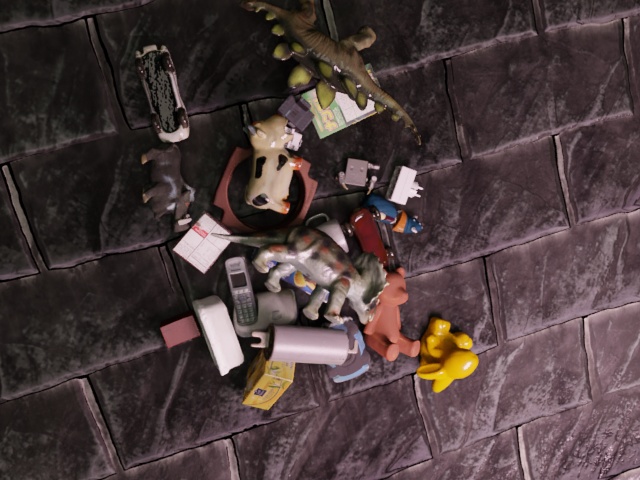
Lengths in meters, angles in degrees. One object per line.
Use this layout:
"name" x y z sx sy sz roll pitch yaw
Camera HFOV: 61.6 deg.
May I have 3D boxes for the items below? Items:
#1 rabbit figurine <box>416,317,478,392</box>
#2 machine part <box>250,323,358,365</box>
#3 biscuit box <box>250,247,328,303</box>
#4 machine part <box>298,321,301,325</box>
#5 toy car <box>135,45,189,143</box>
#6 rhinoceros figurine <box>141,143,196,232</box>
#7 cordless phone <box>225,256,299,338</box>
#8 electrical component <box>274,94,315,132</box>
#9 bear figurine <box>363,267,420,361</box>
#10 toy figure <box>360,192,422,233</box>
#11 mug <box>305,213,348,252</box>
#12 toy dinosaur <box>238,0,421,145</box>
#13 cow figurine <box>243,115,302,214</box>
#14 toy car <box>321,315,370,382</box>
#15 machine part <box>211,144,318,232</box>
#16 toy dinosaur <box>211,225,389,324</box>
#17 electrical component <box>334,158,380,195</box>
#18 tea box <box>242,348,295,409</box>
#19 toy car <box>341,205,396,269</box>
"rabbit figurine" 0.304 0.280 1.291 0.162 0.173 0.121 -45 109 -7
"machine part" -0.029 0.220 1.130 0.243 0.079 0.079 10 96 -23
"biscuit box" -0.062 0.070 1.235 0.202 0.063 0.059 28 90 -15
"machine part" -0.071 0.198 1.266 0.084 0.039 0.138 -21 104 0
"toy car" -0.330 -0.305 1.127 0.073 0.056 0.201 -14 100 -3
"rhinoceros figurine" -0.325 -0.111 1.150 0.112 0.073 0.190 -10 100 -17
"cordless phone" -0.129 0.116 1.185 0.147 0.089 0.184 -11 99 11
"electrical component" -0.052 -0.273 1.160 0.074 0.119 0.048 39 88 -17
"bear figurine" 0.176 0.168 1.274 0.120 0.132 0.195 6 102 -42
"toy figure" 0.170 -0.058 1.270 0.154 0.058 0.064 31 67 -12
"mug" -0.003 -0.004 1.233 0.107 0.080 0.109 -23 78 -4
"toy dinosaur" 0.033 -0.367 1.130 0.471 0.105 0.198 28 60 -7
"cow figurine" -0.105 -0.159 1.098 0.127 0.086 0.194 13 96 -20
"toy car" 0.045 0.243 1.262 0.109 0.103 0.161 -22 111 -9
"machine part" -0.123 -0.107 1.185 0.201 0.087 0.201 22 91 -15
"toy dinosaur" -0.014 0.045 1.139 0.404 0.131 0.192 40 63 -9
"electrical component" 0.086 -0.150 1.245 0.102 0.045 0.078 13 96 -14
"tea box" -0.113 0.297 1.195 0.068 0.169 0.098 19 49 -15
"toy car" 0.113 0.001 1.248 0.089 0.053 0.201 -33 132 -7
